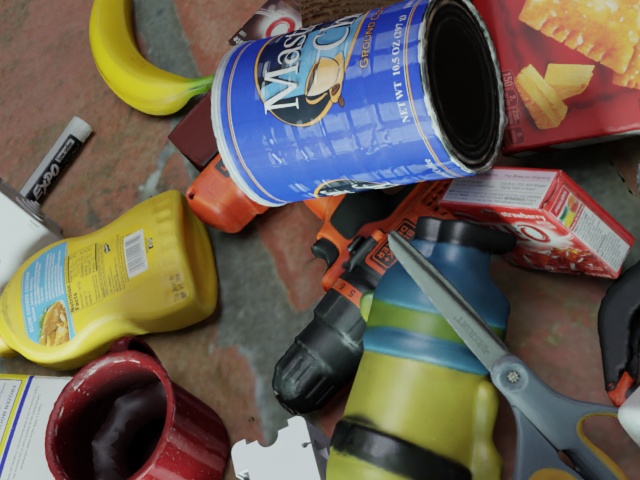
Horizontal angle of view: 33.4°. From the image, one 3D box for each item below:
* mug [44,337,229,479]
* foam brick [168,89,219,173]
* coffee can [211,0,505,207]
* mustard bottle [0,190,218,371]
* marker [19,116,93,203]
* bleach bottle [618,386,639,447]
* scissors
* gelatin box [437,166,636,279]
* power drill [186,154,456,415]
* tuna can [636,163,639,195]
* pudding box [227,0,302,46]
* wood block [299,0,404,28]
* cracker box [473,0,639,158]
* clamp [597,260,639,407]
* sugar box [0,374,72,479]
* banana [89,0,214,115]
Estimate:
[{"bbox_3d":[-0.112,0.117,0.675,0.093,0.081,0.117,-23,54,15],"label":"mug"},{"bbox_3d":[-0.061,-0.078,0.778,0.078,0.053,0.051,-48,52,-3],"label":"foam brick"},{"bbox_3d":[0.022,-0.079,0.620,0.141,0.102,0.102,-8,59,33],"label":"coffee can"},{"bbox_3d":[-0.169,0.041,0.764,0.192,0.058,0.096,-22,60,16],"label":"mustard bottle"},{"bbox_3d":[-0.229,-0.048,0.873,0.020,0.020,0.121,27,78,37],"label":"marker"},{"bbox_3d":[0.268,0.034,0.521,0.250,0.068,0.102,-42,88,-7],"label":"bleach bottle"},{"bbox_3d":[0.093,0.090,0.548,0.202,0.016,0.096,34,92,-1],"label":"scissors"},{"bbox_3d":[0.121,-0.011,0.610,0.089,0.073,0.030,8,66,56],"label":"gelatin box"},{"bbox_3d":[-0.005,0.001,0.701,0.184,0.057,0.188,-47,54,-7],"label":"power drill"},{"bbox_3d":[0.215,-0.028,0.568,0.086,0.033,0.086,-15,49,18],"label":"tuna can"},{"bbox_3d":[-0.001,-0.145,0.793,0.090,0.039,0.114,-46,52,-3],"label":"pudding box"},{"bbox_3d":[0.046,-0.203,0.730,0.090,0.091,0.206,2,49,10],"label":"wood block"},{"bbox_3d":[0.198,-0.146,0.621,0.214,0.072,0.164,-9,90,24],"label":"cracker box"},{"bbox_3d":[0.200,0.018,0.591,0.171,0.039,0.120,-47,42,-8],"label":"clamp"},{"bbox_3d":[-0.221,0.142,0.744,0.176,0.048,0.093,1,64,25],"label":"sugar box"},{"bbox_3d":[-0.154,-0.156,0.888,0.069,0.037,0.198,-30,52,-13],"label":"banana"}]
